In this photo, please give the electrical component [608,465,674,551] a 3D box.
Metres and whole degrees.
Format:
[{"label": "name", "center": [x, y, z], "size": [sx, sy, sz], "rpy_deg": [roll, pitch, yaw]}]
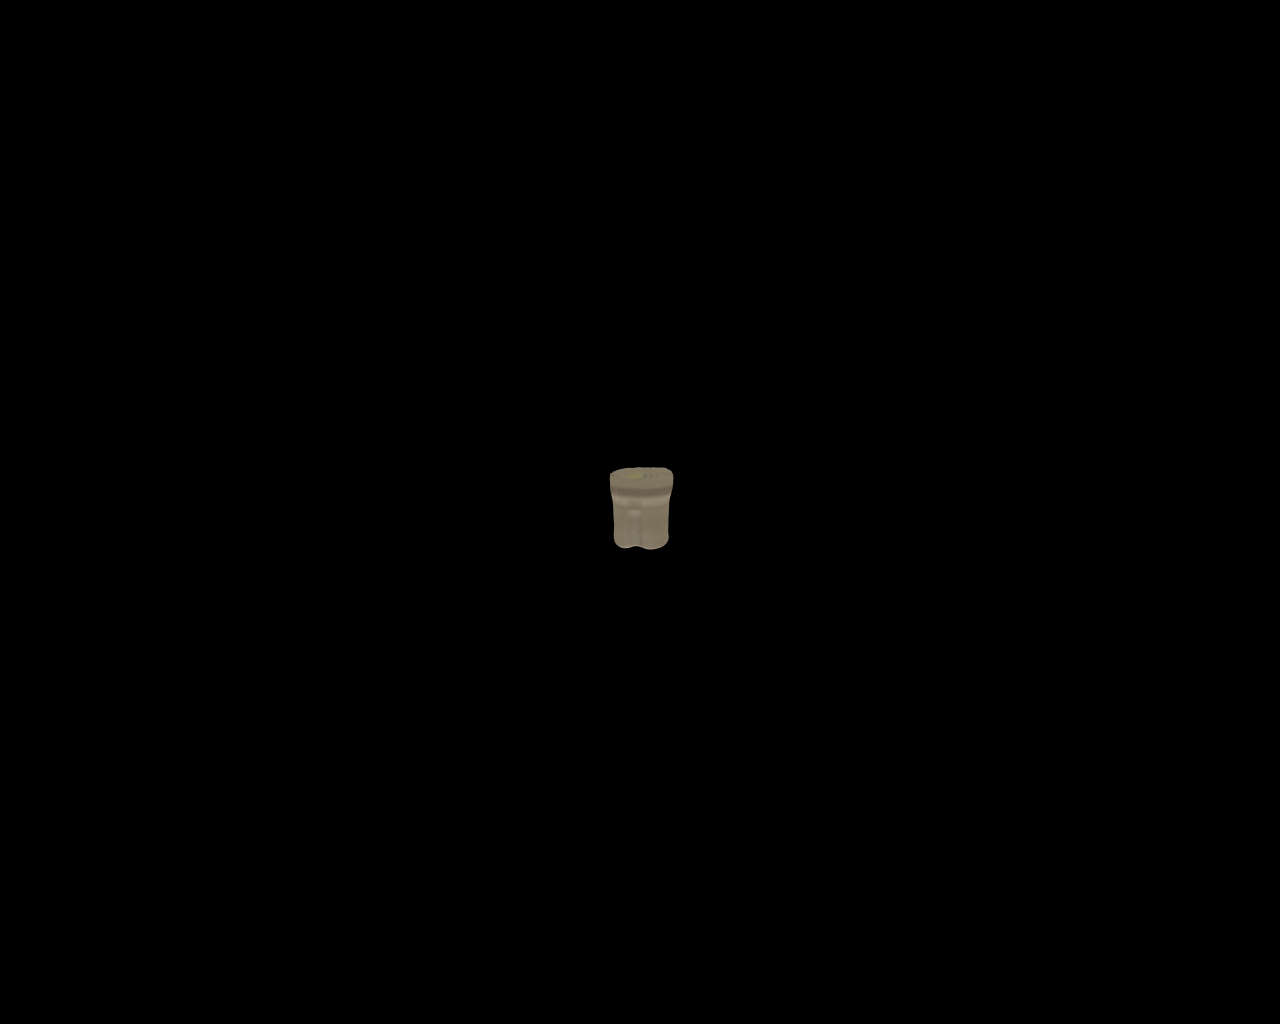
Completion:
[{"label": "electrical component", "center": [0.001, -0.003, 0.650], "size": [0.040, 0.046, 0.040], "rpy_deg": [0, 11, 0]}]
